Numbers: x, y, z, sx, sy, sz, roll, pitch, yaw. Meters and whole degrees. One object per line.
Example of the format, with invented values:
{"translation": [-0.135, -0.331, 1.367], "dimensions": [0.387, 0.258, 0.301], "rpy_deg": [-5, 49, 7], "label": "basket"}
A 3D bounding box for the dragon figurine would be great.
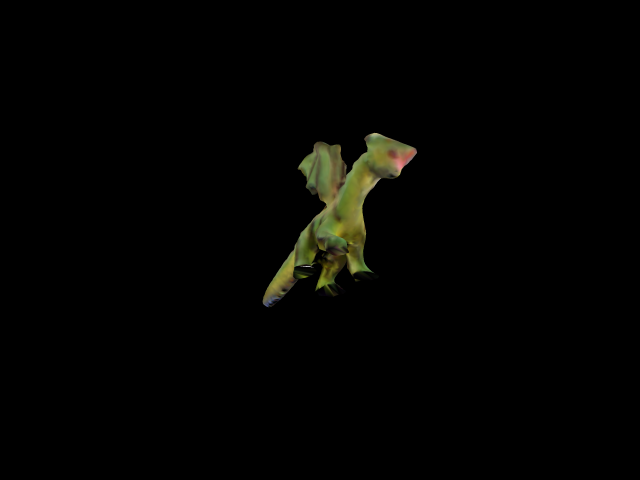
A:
{"translation": [0.003, -0.043, 0.850], "dimensions": [0.121, 0.247, 0.405], "rpy_deg": [16, -27, -33], "label": "dragon figurine"}
